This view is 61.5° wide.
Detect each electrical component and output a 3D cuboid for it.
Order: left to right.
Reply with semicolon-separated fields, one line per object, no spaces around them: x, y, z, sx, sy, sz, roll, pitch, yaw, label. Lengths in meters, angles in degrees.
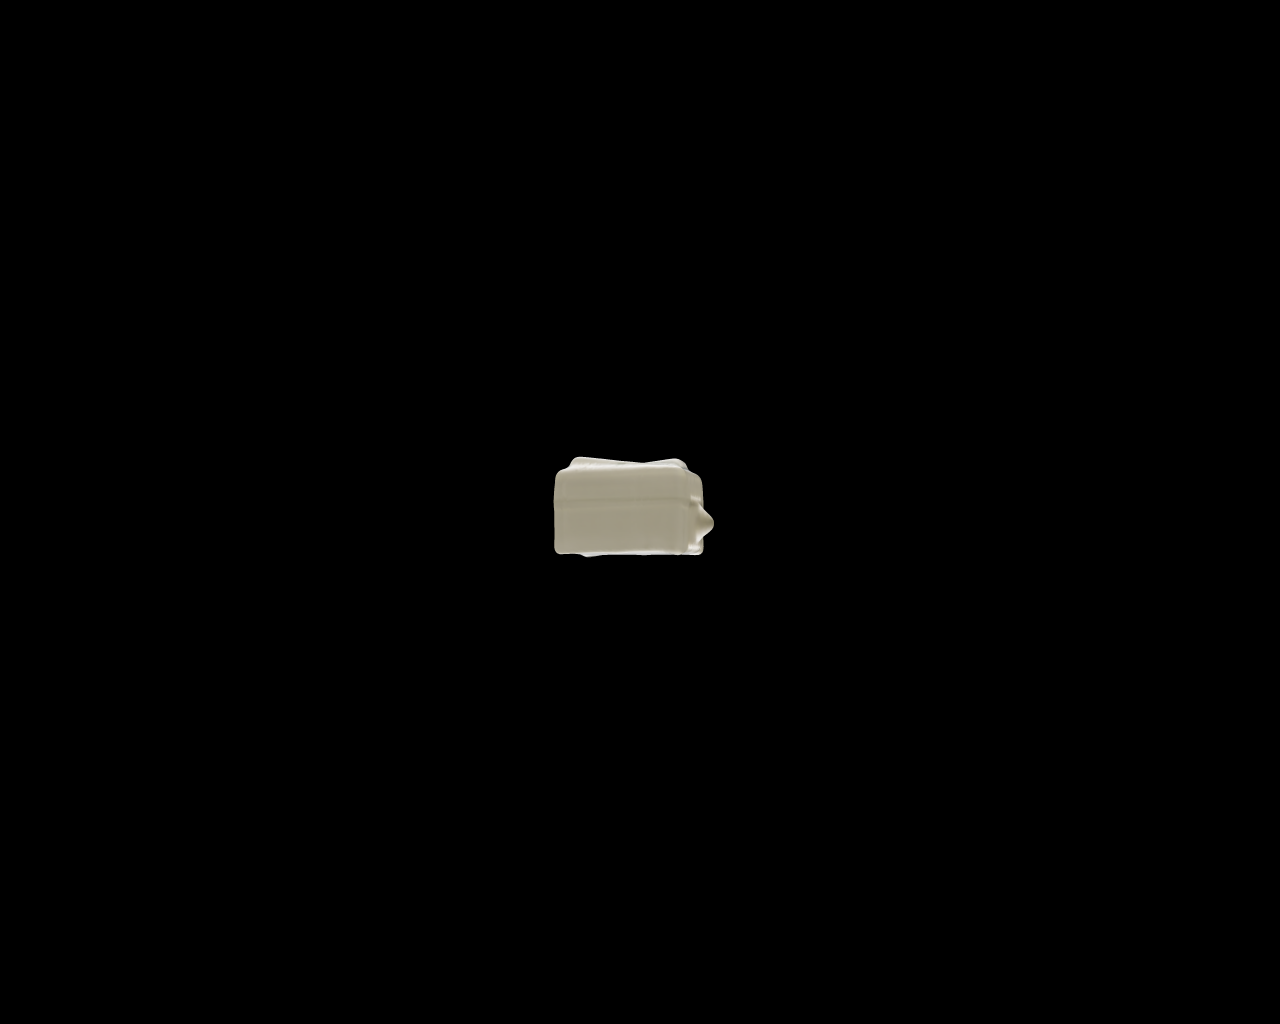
0.001;-0.003;0.650;0.096;0.061;0.062;-1;-4;15;electrical component
